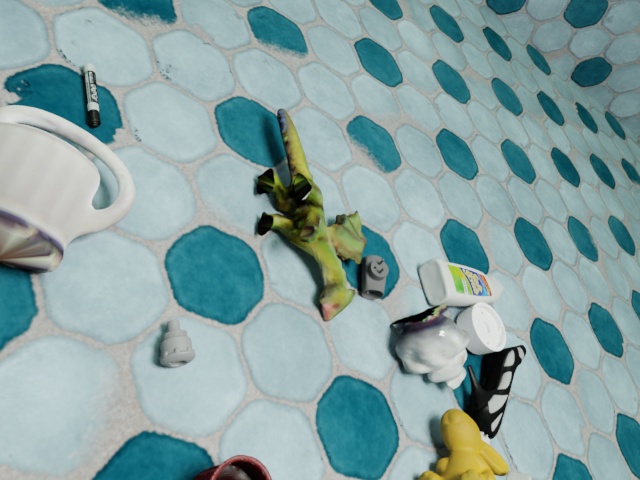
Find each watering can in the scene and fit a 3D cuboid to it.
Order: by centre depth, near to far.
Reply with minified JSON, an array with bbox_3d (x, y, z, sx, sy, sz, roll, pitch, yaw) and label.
[{"bbox_3d":[-0.414,-0.092,0.652,0.345,0.102,0.230,27,51,-25],"label":"watering can"}]

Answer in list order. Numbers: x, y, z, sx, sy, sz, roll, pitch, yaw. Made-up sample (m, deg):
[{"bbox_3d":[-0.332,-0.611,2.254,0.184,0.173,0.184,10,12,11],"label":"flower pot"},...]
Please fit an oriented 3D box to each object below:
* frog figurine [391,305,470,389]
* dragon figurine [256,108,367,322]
[{"bbox_3d":[0.222,0.217,0.979,0.138,0.122,0.160,-23,88,-12],"label":"frog figurine"},{"bbox_3d":[0.003,-0.050,0.999,0.240,0.121,0.419,31,47,-44],"label":"dragon figurine"}]
